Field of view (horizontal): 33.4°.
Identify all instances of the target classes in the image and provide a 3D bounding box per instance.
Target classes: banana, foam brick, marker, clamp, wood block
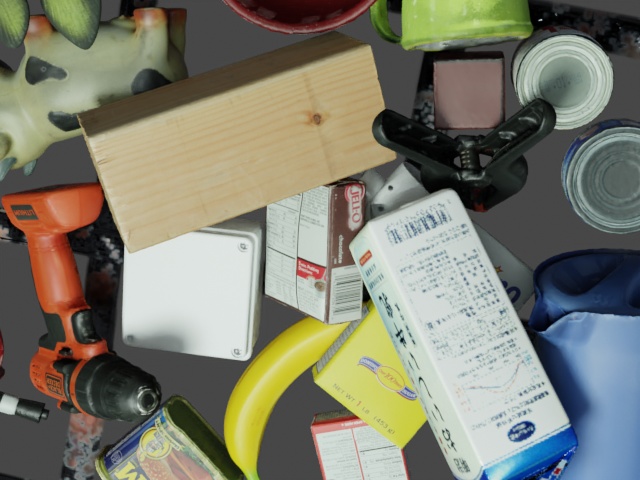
[{"bbox_3d":[-0.028,0.119,0.899,0.069,0.037,0.198,31,105,-8],"label":"banana"},{"bbox_3d":[0.112,-0.113,0.796,0.051,0.078,0.053,-1,102,9],"label":"foam brick"},{"bbox_3d":[-0.299,0.138,0.944,0.121,0.020,0.020,17,107,-6],"label":"marker"},{"bbox_3d":[0.099,-0.058,0.768,0.120,0.171,0.039,6,71,6],"label":"clamp"},{"bbox_3d":[-0.061,-0.075,0.780,0.206,0.090,0.091,-20,112,-11],"label":"wood block"}]

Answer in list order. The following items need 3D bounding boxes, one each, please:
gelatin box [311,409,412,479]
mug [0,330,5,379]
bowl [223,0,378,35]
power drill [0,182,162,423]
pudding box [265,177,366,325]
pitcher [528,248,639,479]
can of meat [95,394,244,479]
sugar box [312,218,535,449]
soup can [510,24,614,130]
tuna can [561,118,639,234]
[{"bbox_3d":[0.038,0.187,0.911,0.073,0.030,0.089,-11,103,9],"label":"gelatin box"},{"bbox_3d":[-0.306,0.078,0.896,0.117,0.093,0.081,10,103,39],"label":"mug"},{"bbox_3d":[-0.011,-0.235,0.791,0.162,0.055,0.162,3,104,10],"label":"bowl"},{"bbox_3d":[-0.192,0.050,0.851,0.185,0.057,0.188,3,103,51],"label":"power drill"},{"bbox_3d":[-0.005,0.001,0.838,0.039,0.090,0.113,-7,107,-35],"label":"pudding box"},{"bbox_3d":[0.236,0.134,0.821,0.149,0.144,0.243,4,111,15],"label":"pitcher"},{"bbox_3d":[-0.127,0.197,0.924,0.084,0.057,0.102,-40,97,13],"label":"can of meat"},{"bbox_3d":[0.084,0.068,0.846,0.093,0.048,0.176,38,97,-7],"label":"sugar box"},{"bbox_3d":[0.174,-0.119,0.772,0.068,0.102,0.068,2,104,8],"label":"soup can"},{"bbox_3d":[0.230,-0.048,0.818,0.086,0.033,0.086,2,105,8],"label":"tuna can"}]
